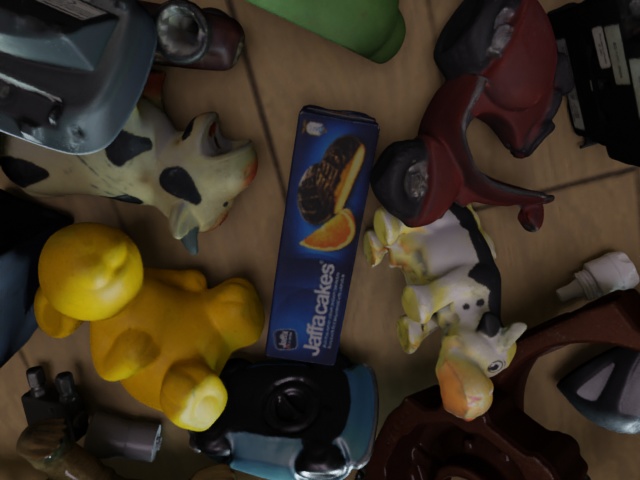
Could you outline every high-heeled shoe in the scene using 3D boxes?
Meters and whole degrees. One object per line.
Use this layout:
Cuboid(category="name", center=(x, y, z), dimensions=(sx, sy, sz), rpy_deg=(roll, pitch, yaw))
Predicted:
Cuboid(category="high-heeled shoe", center=(0.302, 0.049, 0.456), dimensions=(0.145, 0.086, 0.248), rpy_deg=(13, 91, 29))

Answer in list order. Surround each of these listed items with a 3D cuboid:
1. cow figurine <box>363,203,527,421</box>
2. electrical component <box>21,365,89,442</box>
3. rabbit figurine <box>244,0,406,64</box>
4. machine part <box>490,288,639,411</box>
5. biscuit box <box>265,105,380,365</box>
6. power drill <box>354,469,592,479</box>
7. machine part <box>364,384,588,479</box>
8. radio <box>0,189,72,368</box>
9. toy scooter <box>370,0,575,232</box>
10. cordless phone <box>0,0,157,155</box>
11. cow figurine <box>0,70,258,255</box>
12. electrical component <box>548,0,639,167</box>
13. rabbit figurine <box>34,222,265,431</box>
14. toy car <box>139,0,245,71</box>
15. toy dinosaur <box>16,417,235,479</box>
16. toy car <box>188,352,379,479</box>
Cuboid(category="cow figurine", center=(0.103, 0.044, 0.403), dimensions=(0.098, 0.167, 0.068), rpy_deg=(-13, 151, -15))
Cuboid(category="electrical component", center=(-0.246, 0.163, 0.505), dimensions=(0.063, 0.021, 0.093), rpy_deg=(5, 109, 21))
Cuboid(category="rabbit figurine", center=(0.034, -0.208, 0.333), dimensions=(0.159, 0.121, 0.170), rpy_deg=(21, 110, -12))
Cuboid(category="machine part", center=(0.225, 0.153, 0.408), dimensions=(0.201, 0.087, 0.201), rpy_deg=(-39, 68, 35))
Cuboid(category="biscuit box", center=(-0.001, -0.001, 0.434), dimensions=(0.063, 0.059, 0.202), rpy_deg=(9, 108, -2))
Cuboid(category="power drill", center=(0.127, 0.290, 0.525), dimensions=(0.207, 0.086, 0.231), rpy_deg=(14, 108, -10))
Cuboid(category="machine part", center=(0.118, 0.198, 0.411), dimensions=(0.180, 0.056, 0.179), rpy_deg=(5, 98, 41))
Cuboid(category="radio", center=(-0.261, 0.049, 0.370), dimensions=(0.073, 0.230, 0.131), rpy_deg=(22, 104, -10))
Cuboid(category="toy scooter", center=(0.128, -0.078, 0.389), dimensions=(0.135, 0.075, 0.184), rpy_deg=(27, 90, -16))
Cuboid(category="cordless phone", center=(-0.191, -0.079, 0.330), dimensions=(0.147, 0.089, 0.184), rpy_deg=(22, 127, -6))
Cuboid(category="cow figurine", center=(-0.143, -0.061, 0.403), dimensions=(0.195, 0.085, 0.127), rpy_deg=(4, 117, 6))
Cuboid(category="electrical component", center=(0.213, -0.111, 0.355), dimensions=(0.058, 0.134, 0.114), rpy_deg=(-21, 108, 6))
Cuboid(category="rabbit figurine", center=(-0.145, 0.044, 0.414), dimensions=(0.163, 0.122, 0.173), rpy_deg=(14, 151, 34))
Cuboid(category="toy car", center=(-0.154, -0.151, 0.373), dimensions=(0.202, 0.089, 0.053), rpy_deg=(9, 113, -1))
Cuboid(category="toy dinosaur", center=(-0.199, 0.251, 0.468), dimensions=(0.472, 0.105, 0.198), rpy_deg=(8, 137, 13))
Cuboid(category="toy car", center=(-0.026, 0.166, 0.472), dimensions=(0.162, 0.109, 0.102), rpy_deg=(-4, 133, 10))
